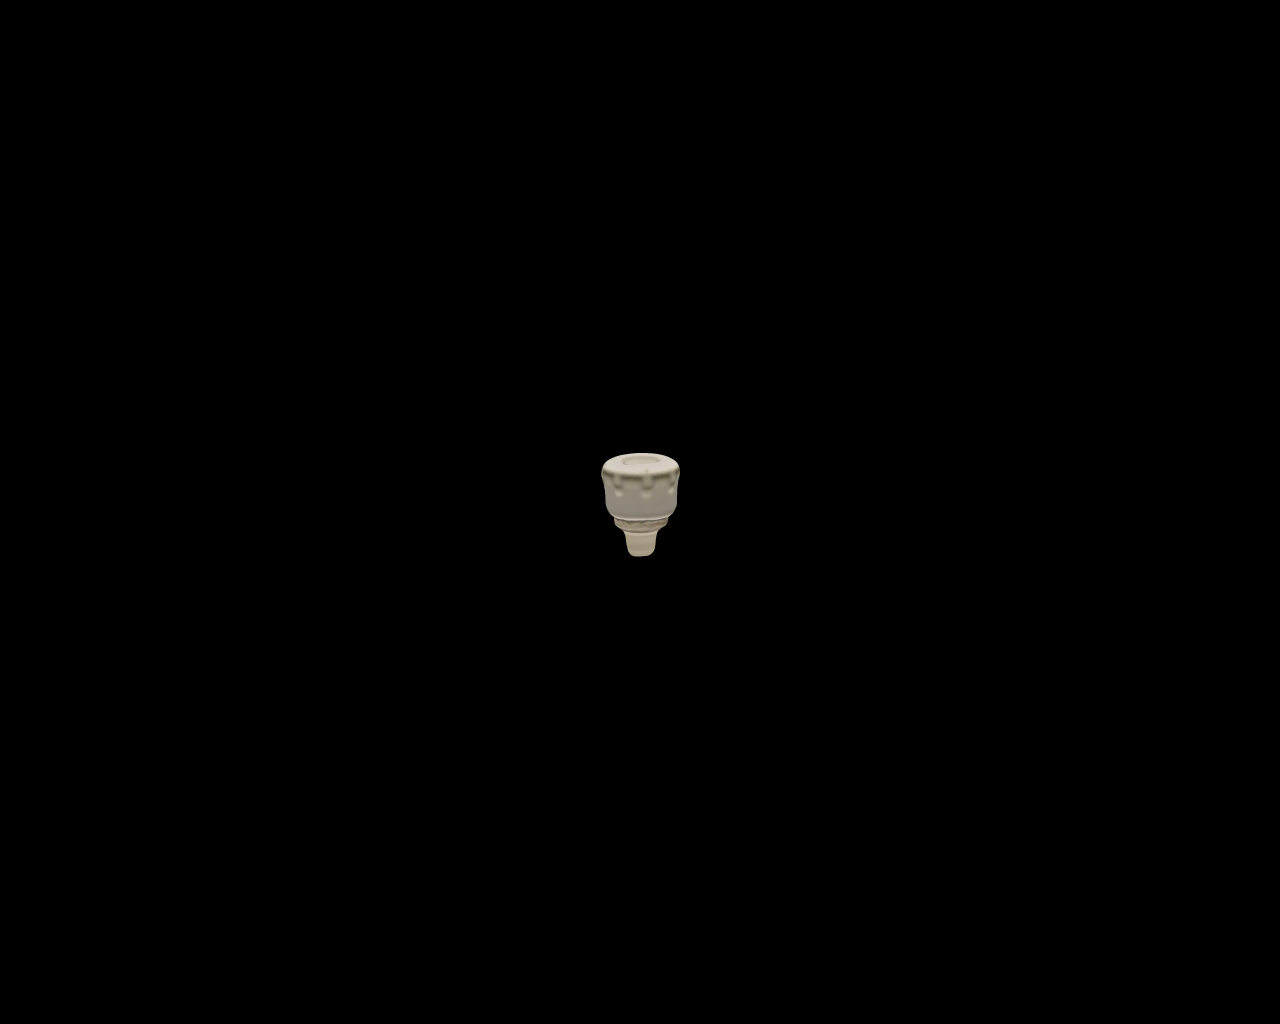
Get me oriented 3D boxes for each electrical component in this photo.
[{"bbox_3d":[0.001,-0.003,0.650,0.048,0.062,0.048,0,16,0],"label":"electrical component"}]
